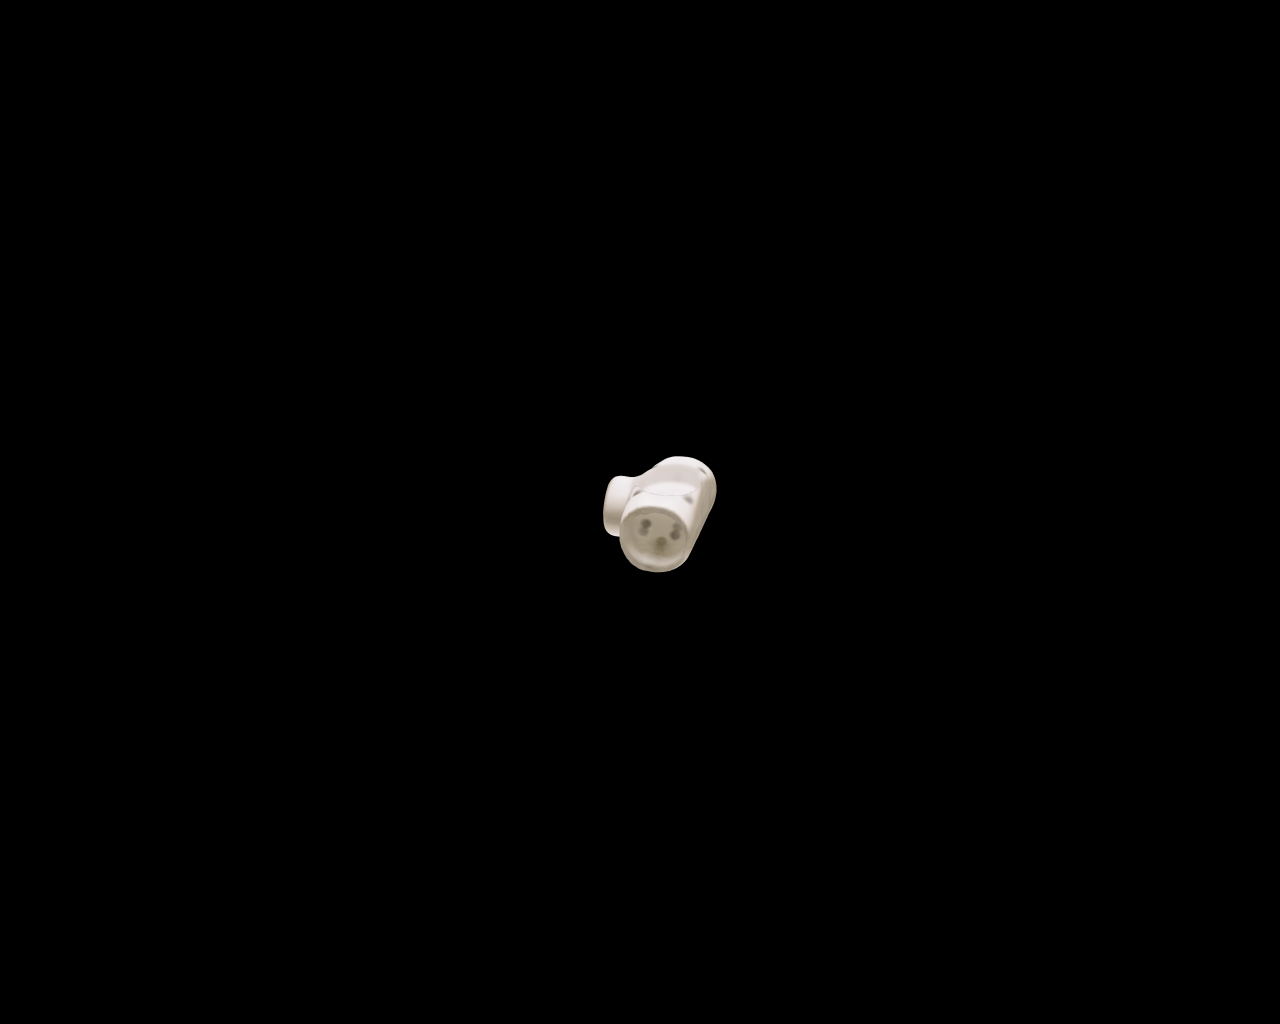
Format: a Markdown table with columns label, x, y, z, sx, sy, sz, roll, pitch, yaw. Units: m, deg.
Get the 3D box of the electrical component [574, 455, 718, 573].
| label | x | y | z | sx | sy | sz | roll | pitch | yaw |
| --- | --- | --- | --- | --- | --- | --- | --- | --- | --- |
| electrical component | 0.001 | -0.003 | 0.650 | 0.079 | 0.044 | 0.077 | 7 | 27 | 14 |
